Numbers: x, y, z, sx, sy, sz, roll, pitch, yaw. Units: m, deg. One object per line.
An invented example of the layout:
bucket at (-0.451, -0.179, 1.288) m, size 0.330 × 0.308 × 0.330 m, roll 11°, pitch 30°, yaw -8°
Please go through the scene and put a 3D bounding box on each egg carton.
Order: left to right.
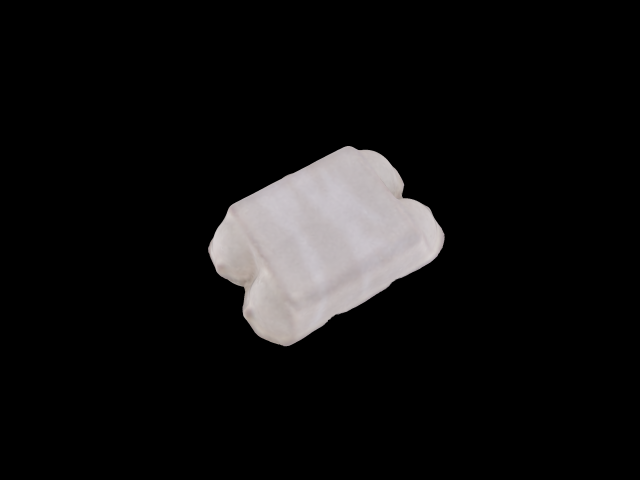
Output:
egg carton at (0.004, 0.001, 0.400) m, size 0.150 × 0.069 × 0.107 m, roll -30°, pitch 67°, yaw -14°
